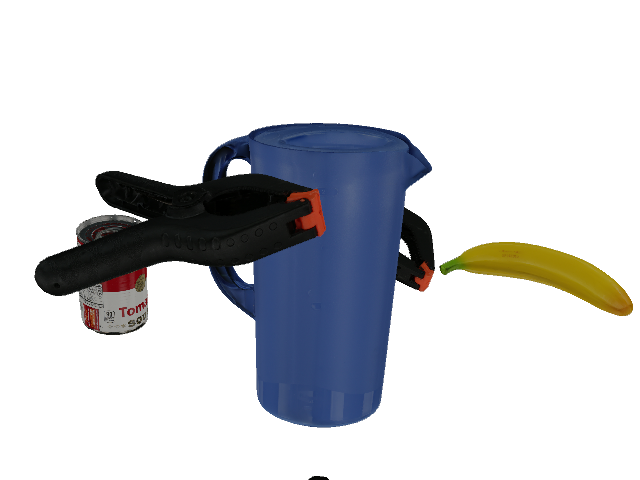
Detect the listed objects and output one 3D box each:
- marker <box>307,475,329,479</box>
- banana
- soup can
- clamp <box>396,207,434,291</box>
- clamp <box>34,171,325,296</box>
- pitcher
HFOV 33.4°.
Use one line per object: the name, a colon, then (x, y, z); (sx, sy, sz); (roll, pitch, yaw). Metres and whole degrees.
marker: (-0.028, 0.139, 0.480); (0.020, 0.020, 0.120); (0, 16, 34)
banana: (0.225, 0.035, 1.086); (0.198, 0.037, 0.069); (11, 47, 27)
soup can: (-0.207, 0.035, 1.062); (0.068, 0.102, 0.068); (2, 26, -1)
clamp: (0.052, -0.024, 1.206); (0.164, 0.210, 0.036); (-14, -38, -24)
clamp: (-0.086, -0.006, 0.644); (0.172, 0.039, 0.120); (-1, 40, 23)
pitcher: (-0.007, 0.025, 0.892); (0.144, 0.243, 0.149); (-8, 19, -33)
